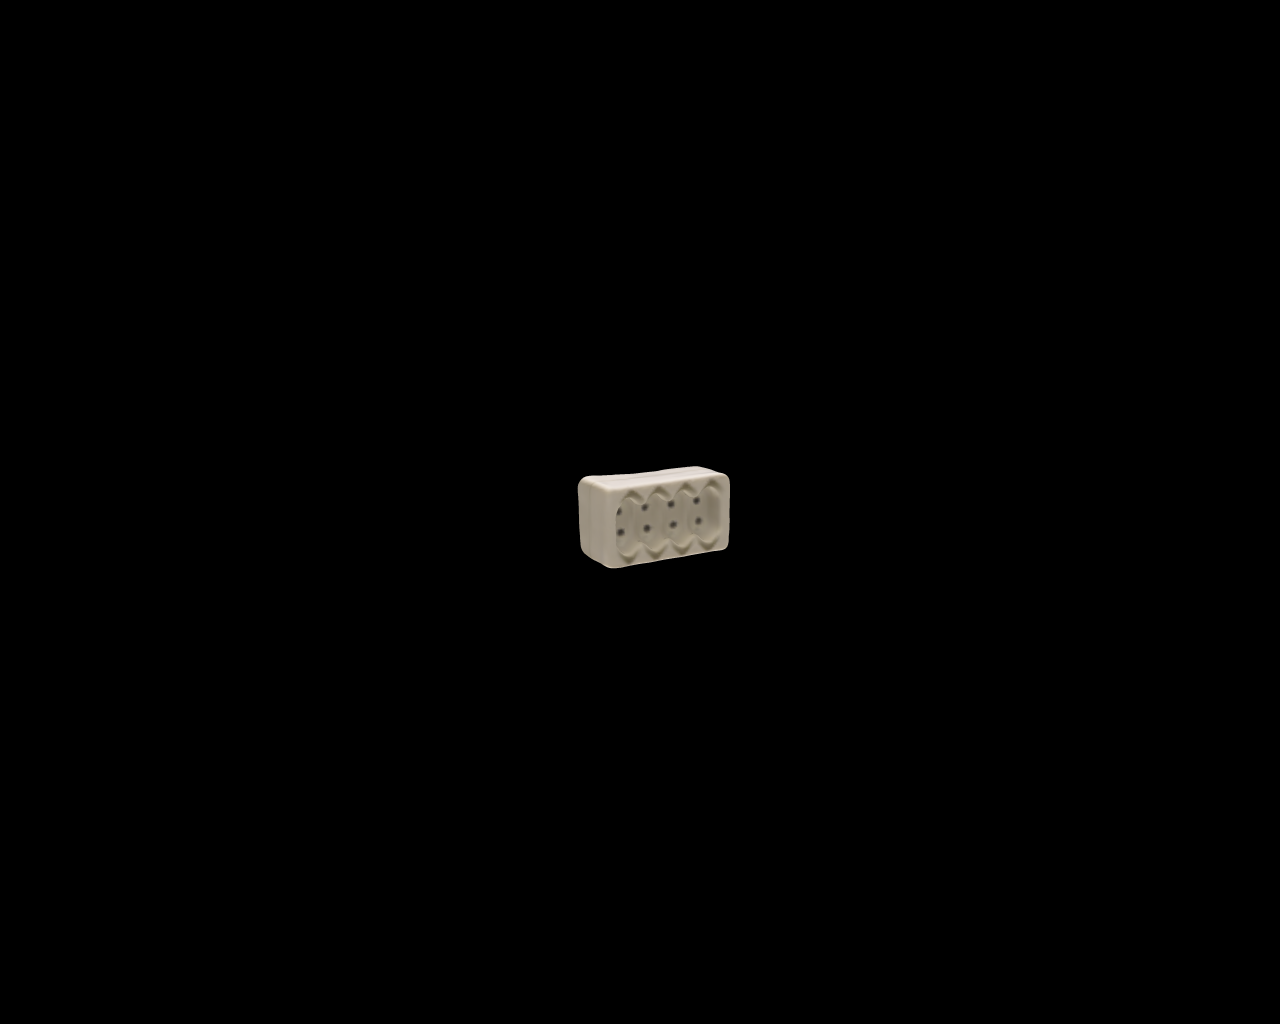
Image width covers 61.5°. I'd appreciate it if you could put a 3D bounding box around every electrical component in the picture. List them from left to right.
[{"bbox_3d":[0.001,-0.003,0.650,0.083,0.047,0.076,-7,16,-26],"label":"electrical component"}]
